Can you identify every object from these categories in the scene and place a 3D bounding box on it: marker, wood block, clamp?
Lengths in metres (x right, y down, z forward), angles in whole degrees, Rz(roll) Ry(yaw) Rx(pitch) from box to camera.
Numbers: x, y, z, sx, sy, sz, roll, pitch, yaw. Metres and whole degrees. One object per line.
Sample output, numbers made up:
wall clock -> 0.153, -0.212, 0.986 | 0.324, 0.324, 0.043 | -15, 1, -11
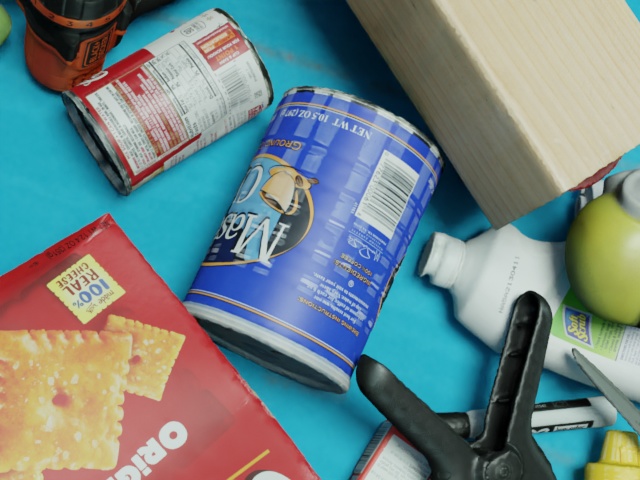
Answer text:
marker -> 0.119, 0.108, 0.641 | 0.121, 0.020, 0.020 | -3, 81, -11
wood block -> 0.083, -0.120, 0.551 | 0.090, 0.090, 0.206 | -32, 87, -16
clamp -> 0.098, 0.114, 0.590 | 0.120, 0.039, 0.171 | -26, 106, -14

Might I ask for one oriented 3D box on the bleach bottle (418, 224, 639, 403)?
bleach bottle -> 0.183, 0.041, 0.644 | 0.250, 0.068, 0.102 | 19, 76, -4

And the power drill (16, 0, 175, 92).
power drill -> -0.078, -0.166, 0.578 | 0.187, 0.185, 0.057 | -35, 89, -23

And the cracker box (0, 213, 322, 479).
cracker box -> -0.110, 0.114, 0.519 | 0.164, 0.072, 0.214 | -33, 72, -26

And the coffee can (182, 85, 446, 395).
coffee can -> -0.004, 0.001, 0.594 | 0.102, 0.103, 0.140 | 26, 77, -5

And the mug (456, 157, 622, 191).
mug -> 0.115, -0.071, 0.639 | 0.117, 0.081, 0.093 | 24, 77, -6

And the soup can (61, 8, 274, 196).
soup can -> -0.086, -0.080, 0.611 | 0.102, 0.068, 0.068 | -34, 88, -14

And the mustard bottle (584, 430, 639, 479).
mustard bottle -> 0.169, 0.206, 0.613 | 0.096, 0.058, 0.191 | 8, 79, -14

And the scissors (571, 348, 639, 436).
scissors -> 0.206, 0.151, 0.600 | 0.201, 0.016, 0.096 | 35, 53, -15

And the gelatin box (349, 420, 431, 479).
gelatin box -> 0.046, 0.160, 0.614 | 0.073, 0.030, 0.089 | 36, 76, -4
